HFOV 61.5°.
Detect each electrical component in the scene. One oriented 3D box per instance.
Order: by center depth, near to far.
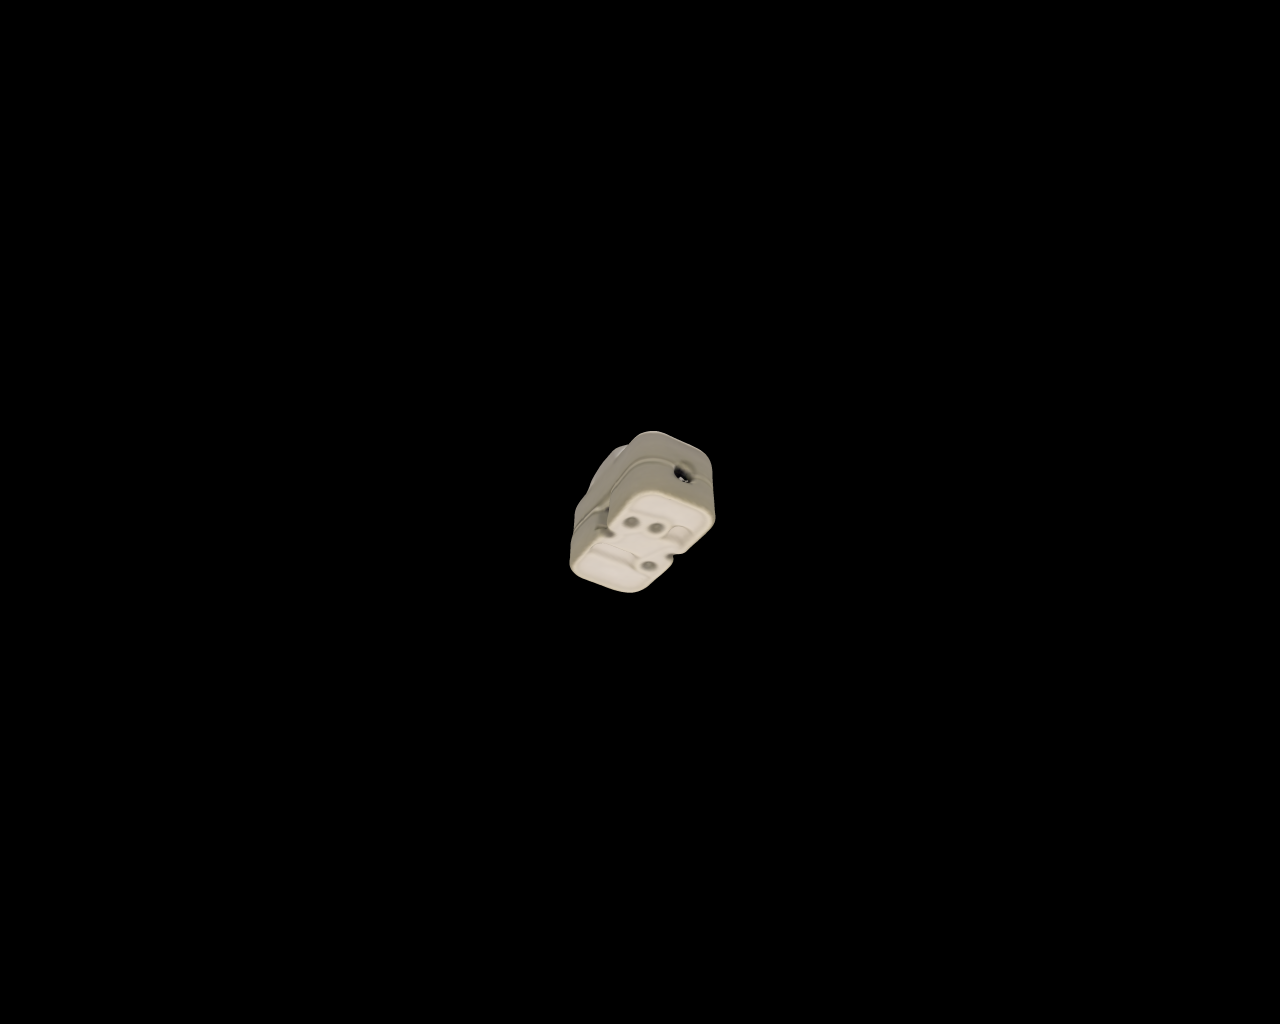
[{"bbox_3d":[0.001,-0.003,0.650,0.054,0.059,0.095,22,-45,-24],"label":"electrical component"}]
